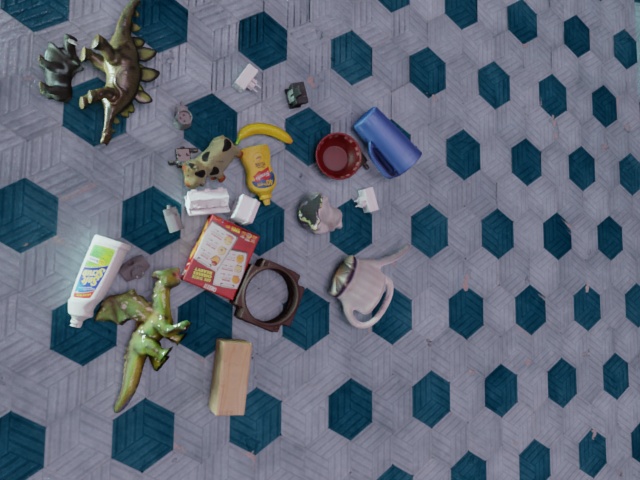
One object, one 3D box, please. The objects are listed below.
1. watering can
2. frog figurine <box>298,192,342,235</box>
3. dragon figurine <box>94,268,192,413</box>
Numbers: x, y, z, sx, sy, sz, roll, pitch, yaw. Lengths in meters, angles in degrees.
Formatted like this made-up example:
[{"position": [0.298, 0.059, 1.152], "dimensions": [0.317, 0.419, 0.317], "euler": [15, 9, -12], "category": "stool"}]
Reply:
[{"position": [0.165, 0.124, 1.754], "dimensions": [0.223, 0.103, 0.352], "euler": [32, 74, -18], "category": "watering can"}, {"position": [0.005, -0.087, 1.719], "dimensions": [0.159, 0.122, 0.138], "euler": [9, 72, -60], "category": "frog figurine"}, {"position": [-0.517, 0.254, 1.448], "dimensions": [0.242, 0.121, 0.413], "euler": [40, 79, -2], "category": "dragon figurine"}]
